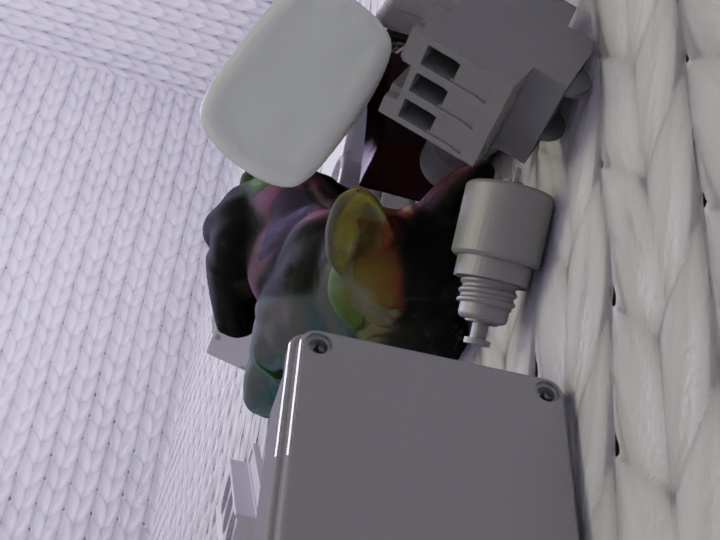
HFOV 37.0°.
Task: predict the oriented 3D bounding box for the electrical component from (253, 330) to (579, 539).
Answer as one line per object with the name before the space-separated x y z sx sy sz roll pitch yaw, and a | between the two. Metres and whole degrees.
electrical component | 0.019 0.086 0.386 0.108 0.109 0.056 -86 12 -45

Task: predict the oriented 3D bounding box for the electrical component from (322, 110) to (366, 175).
electrical component | 0.003 -0.090 0.853 0.099 0.048 0.099 133 150 -69

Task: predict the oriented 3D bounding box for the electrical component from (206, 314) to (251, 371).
electrical component | -0.093 0.060 1.014 0.099 0.100 0.048 121 173 -56

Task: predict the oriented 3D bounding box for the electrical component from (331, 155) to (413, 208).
electrical component | 0.007 -0.054 0.768 0.045 0.055 0.045 -166 90 -79

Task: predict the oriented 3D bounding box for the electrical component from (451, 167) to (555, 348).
electrical component | 0.060 -0.005 0.476 0.040 0.040 0.078 170 114 -78

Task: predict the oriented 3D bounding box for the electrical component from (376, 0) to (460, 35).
electrical component | 0.049 -0.159 0.583 0.061 0.096 0.061 130 152 -67

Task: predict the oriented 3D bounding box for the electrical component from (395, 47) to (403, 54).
electrical component | 0.031 -0.124 0.772 0.081 0.043 0.043 133 149 -70

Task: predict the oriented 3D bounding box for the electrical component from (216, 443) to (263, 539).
electrical component | -0.075 0.194 0.838 0.121 0.063 0.078 -135 60 -78

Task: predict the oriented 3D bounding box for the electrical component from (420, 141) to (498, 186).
electrical component | 0.056 -0.071 0.585 0.065 0.044 0.044 117 164 -66
